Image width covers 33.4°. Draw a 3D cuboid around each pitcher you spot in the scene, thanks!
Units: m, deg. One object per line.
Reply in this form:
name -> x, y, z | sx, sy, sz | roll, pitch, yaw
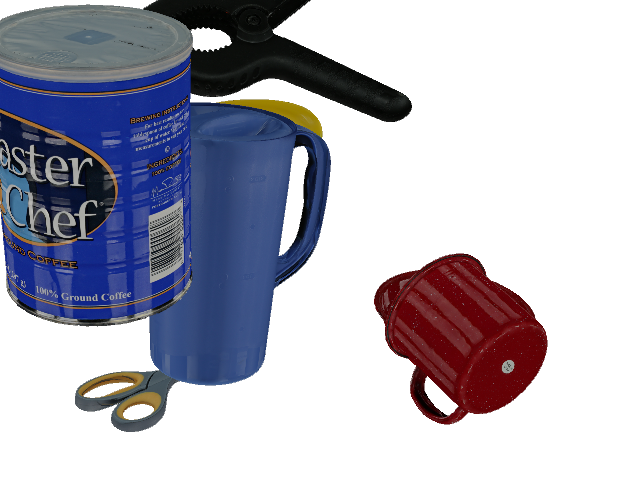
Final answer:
pitcher -> -0.086, 0.002, 0.968 | 0.149, 0.243, 0.144 | 12, 22, 17

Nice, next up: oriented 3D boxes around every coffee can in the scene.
coffee can -> -0.118, -0.041, 0.560 | 0.103, 0.140, 0.103 | 3, 28, -2

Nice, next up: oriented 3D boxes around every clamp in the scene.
clamp -> -0.042, -0.139, 0.762 | 0.209, 0.164, 0.036 | -13, -27, -15

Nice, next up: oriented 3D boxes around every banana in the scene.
banana -> -0.079, -0.139, 1.254 | 0.198, 0.037, 0.069 | 8, 40, 18

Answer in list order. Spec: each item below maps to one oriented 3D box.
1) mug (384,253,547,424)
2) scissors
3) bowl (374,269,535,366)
mug -> 0.102, 0.080, 0.767 | 0.093, 0.117, 0.082 | 9, 25, -41
scissors -> -0.139, 0.141, 1.052 | 0.201, 0.016, 0.096 | -12, 32, -29
bowl -> 0.131, 0.090, 1.071 | 0.162, 0.055, 0.162 | 5, 27, -3
